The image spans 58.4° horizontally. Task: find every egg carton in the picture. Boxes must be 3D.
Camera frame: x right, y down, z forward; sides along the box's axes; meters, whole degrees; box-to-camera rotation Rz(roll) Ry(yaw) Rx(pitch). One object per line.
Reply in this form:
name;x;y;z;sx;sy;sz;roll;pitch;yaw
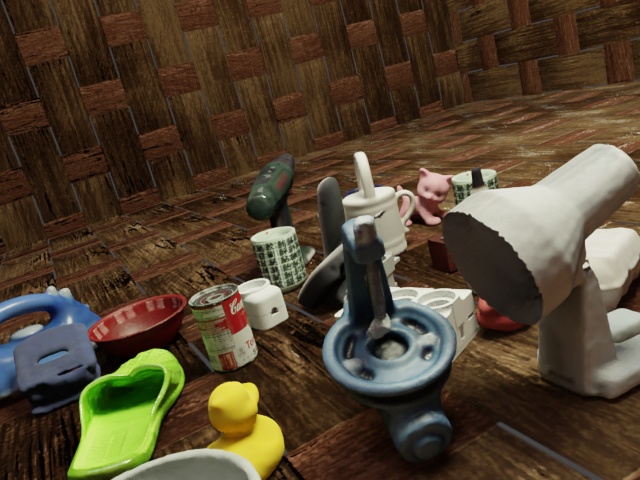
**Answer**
egg carton;0.330;0.034;0.703;0.107;0.069;0.151;-1;20;42

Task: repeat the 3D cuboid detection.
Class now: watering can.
watering can;0.084;-0.063;1.049;0.173;0.194;0.100;-20;16;-19

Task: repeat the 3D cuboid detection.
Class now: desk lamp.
desk lamp;0.230;0.031;0.531;0.203;0.214;0.117;-20;16;-18

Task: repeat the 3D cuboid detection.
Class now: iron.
iron;-0.461;0.148;0.917;0.118;0.141;0.259;-3;19;38

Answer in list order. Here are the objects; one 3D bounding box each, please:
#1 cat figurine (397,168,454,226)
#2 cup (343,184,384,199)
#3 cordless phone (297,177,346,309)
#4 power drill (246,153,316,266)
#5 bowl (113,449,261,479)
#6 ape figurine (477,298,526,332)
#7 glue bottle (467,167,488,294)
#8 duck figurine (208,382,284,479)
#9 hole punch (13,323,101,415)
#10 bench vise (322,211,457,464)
cat figurine;0.215;-0.093;1.179;0.127;0.118;0.067;-3;19;38
cup;0.107;-0.060;1.210;0.092;0.095;0.117;-19;16;-13
cordless phone;0.008;0.003;0.901;0.094;0.185;0.148;-8;17;26
power drill;-0.074;-0.054;1.144;0.075;0.208;0.230;-10;16;16
bowl;-0.111;0.231;0.408;0.167;0.075;0.167;-14;15;4
ape figurine;0.209;0.060;0.681;0.075;0.092;0.078;0;21;43
glue bottle;0.225;-0.015;0.781;0.078;0.173;0.037;-16;15;-3
duck figurine;-0.081;0.180;0.542;0.077;0.086;0.105;-9;16;22
hole punch;-0.371;0.179;0.816;0.109;0.091;0.100;-21;16;-21
bench vise;0.041;0.074;0.546;0.122;0.220;0.206;-22;17;-24
